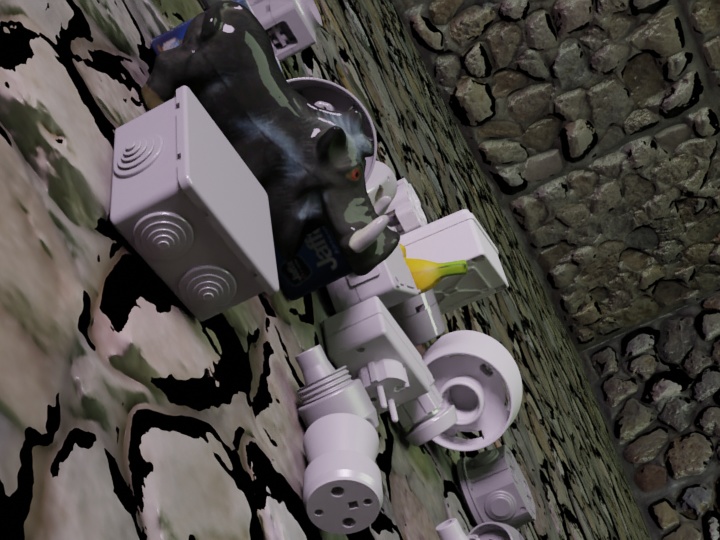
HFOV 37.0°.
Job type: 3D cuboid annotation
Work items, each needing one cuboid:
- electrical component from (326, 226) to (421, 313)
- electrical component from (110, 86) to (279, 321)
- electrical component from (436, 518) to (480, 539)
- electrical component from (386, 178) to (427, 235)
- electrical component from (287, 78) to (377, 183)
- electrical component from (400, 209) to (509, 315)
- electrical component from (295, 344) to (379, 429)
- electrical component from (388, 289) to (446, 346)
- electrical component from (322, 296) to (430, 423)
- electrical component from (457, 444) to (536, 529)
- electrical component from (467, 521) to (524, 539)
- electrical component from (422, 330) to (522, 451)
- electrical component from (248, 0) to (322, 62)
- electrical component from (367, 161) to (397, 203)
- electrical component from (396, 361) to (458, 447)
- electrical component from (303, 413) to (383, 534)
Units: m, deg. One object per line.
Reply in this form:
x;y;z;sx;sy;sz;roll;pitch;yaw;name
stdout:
0.000;0.000;0.849;0.061;0.061;0.096;68;13;11;electrical component
-0.088;-0.033;0.567;0.099;0.048;0.099;55;15;-39;electrical component
0.077;0.213;0.786;0.062;0.043;0.043;63;12;1;electrical component
0.032;-0.056;1.114;0.058;0.057;0.078;60;13;-19;electrical component
-0.036;-0.092;0.805;0.099;0.099;0.064;64;5;-2;electrical component
0.085;-0.001;1.105;0.109;0.109;0.056;43;27;-60;electrical component
-0.019;0.077;0.656;0.062;0.043;0.043;64;12;3;electrical component
0.048;0.043;0.988;0.055;0.055;0.047;-41;109;-78;electrical component
0.015;0.077;0.790;0.083;0.047;0.075;54;16;-42;electrical component
0.126;0.205;0.994;0.080;0.051;0.080;60;13;-23;electrical component
0.125;0.259;0.896;0.077;0.043;0.079;50;18;-49;electrical component
0.093;0.108;0.948;0.099;0.099;0.064;64;18;-3;electrical component
-0.074;-0.253;1.065;0.050;0.056;0.089;56;15;-36;electrical component
-0.004;-0.048;0.950;0.077;0.043;0.079;-42;144;-52;electrical component
0.047;0.109;0.871;0.055;0.048;0.066;58;12;4;electrical component
-0.010;0.115;0.608;0.045;0.045;0.055;58;14;-28;electrical component
